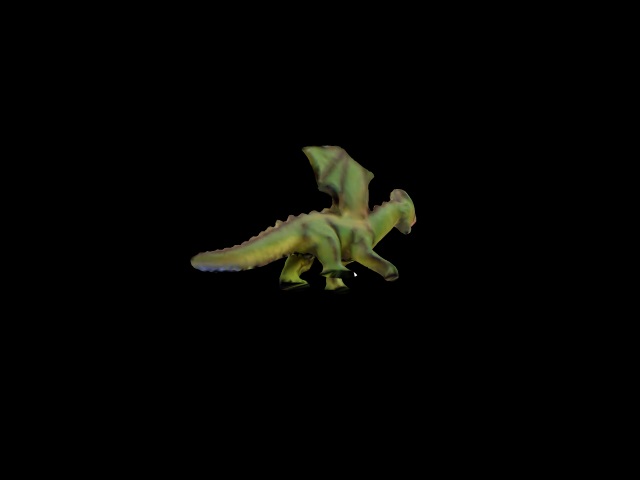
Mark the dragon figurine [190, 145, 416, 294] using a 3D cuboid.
[{"bbox_3d":[0.003,-0.043,0.850,0.409,0.247,0.120,10,-22,-27],"label":"dragon figurine"}]
